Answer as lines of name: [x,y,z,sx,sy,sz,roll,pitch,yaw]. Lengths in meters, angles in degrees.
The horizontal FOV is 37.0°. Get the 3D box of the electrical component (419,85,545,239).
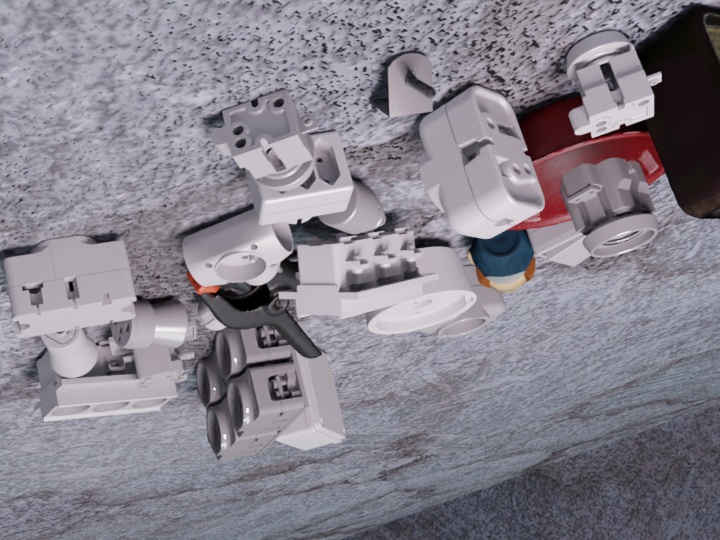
electrical component: [0.082,-0.073,0.762,0.059,0.095,0.054,-30,157,35]

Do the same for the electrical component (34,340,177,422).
electrical component: [-0.249,0.106,1.051,0.121,0.063,0.079,-1,156,-37]

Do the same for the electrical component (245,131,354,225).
electrical component: [-0.047,-0.058,0.778,0.066,0.047,0.076,-11,160,-14]

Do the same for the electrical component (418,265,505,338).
electrical component: [0.101,0.033,1.127,0.095,0.059,0.054,-5,158,-29]

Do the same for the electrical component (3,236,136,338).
electrical component: [-0.221,0.011,0.819,0.089,0.055,0.050,-10,160,-17]

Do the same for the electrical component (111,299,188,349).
electrical component: [-0.189,0.048,0.965,0.055,0.045,0.045,1,155,-39]

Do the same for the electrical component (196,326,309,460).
electrical component: [-0.122,0.127,1.144,0.060,0.105,0.186,-7,159,-24]

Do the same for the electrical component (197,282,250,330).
electrical component: [-0.124,0.032,0.982,0.040,0.040,0.046,-2,162,-34]

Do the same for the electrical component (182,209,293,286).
electrical component: [-0.089,-0.012,0.864,0.077,0.044,0.079,-21,148,14]

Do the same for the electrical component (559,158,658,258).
electrical component: [0.190,-0.045,0.810,0.078,0.057,0.058,4,153,-45]

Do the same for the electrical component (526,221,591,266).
electrical component: [0.205,-0.048,0.980,0.096,0.061,0.062,-28,157,32]

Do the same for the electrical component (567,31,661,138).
electrical component: [0.170,-0.129,0.737,0.066,0.055,0.048,-19,161,9]

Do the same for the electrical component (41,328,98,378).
electrical component: [-0.262,0.065,0.963,0.044,0.044,0.065,-13,156,-9]

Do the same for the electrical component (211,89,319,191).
electrical component: [-0.057,-0.082,0.706,0.066,0.048,0.055,-18,153,7]

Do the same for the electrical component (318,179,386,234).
electrical component: [-0.003,-0.048,0.850,0.040,0.040,0.078,-24,159,24]

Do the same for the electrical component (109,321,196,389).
electrical component: [-0.192,0.076,1.012,0.081,0.063,0.042,-11,159,-12]

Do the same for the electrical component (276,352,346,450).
electrical component: [-0.066,0.144,1.232,0.056,0.108,0.109,-17,161,11]

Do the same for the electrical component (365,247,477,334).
electrical component: [0.052,0.014,1.034,0.108,0.060,0.108,-14,161,-5]

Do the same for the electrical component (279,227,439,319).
electrical component: [0.000,0.000,0.896,0.079,0.063,0.121,-1,-173,35]
